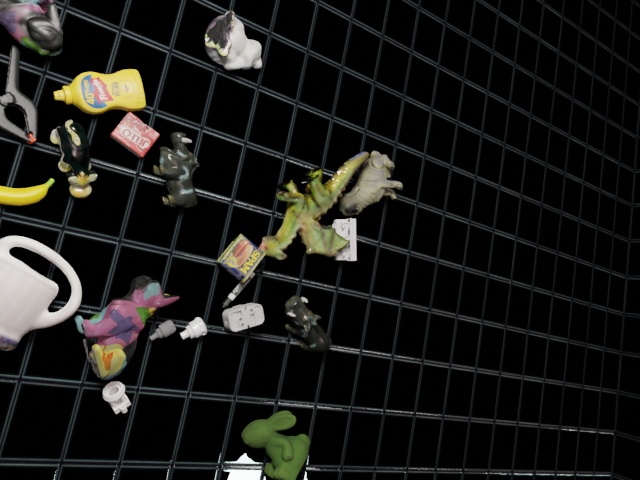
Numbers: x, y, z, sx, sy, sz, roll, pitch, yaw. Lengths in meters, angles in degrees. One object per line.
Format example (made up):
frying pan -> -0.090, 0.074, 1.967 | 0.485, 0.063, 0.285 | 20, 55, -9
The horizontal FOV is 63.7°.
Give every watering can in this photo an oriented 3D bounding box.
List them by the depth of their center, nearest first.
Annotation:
watering can -> -0.669, 0.082, 1.044 | 0.344, 0.103, 0.227 | 38, 69, -24

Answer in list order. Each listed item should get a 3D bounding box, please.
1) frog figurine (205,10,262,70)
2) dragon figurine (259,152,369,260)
frog figurine -> -0.226, -0.518, 1.374 | 0.159, 0.122, 0.138 | 11, 70, -66
dragon figurine -> 0.004, -0.073, 1.443 | 0.413, 0.122, 0.240 | -25, 103, -17
